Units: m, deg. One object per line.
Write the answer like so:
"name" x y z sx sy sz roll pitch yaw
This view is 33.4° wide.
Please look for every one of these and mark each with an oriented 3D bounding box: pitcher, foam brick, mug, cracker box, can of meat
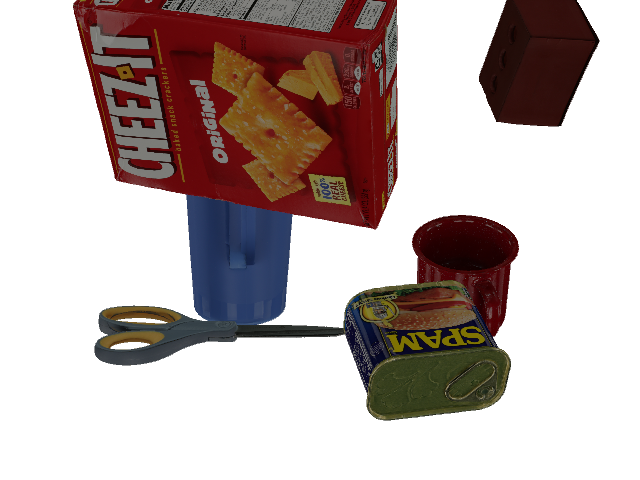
"pitcher" -0.092 -0.027 1.211 0.145 0.243 0.148 16 22 39
"foam brick" 0.150 -0.126 0.745 0.051 0.053 0.078 0 -43 -14
"mug" 0.131 0.042 0.945 0.093 0.081 0.117 -11 35 -15
"cracker box" -0.054 -0.103 0.761 0.214 0.164 0.072 10 46 14
"can of meat" 0.073 0.076 0.765 0.102 0.057 0.084 -5 36 -12

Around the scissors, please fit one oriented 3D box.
"scissors" -0.089 0.079 0.844 0.202 0.016 0.096 6 22 15
